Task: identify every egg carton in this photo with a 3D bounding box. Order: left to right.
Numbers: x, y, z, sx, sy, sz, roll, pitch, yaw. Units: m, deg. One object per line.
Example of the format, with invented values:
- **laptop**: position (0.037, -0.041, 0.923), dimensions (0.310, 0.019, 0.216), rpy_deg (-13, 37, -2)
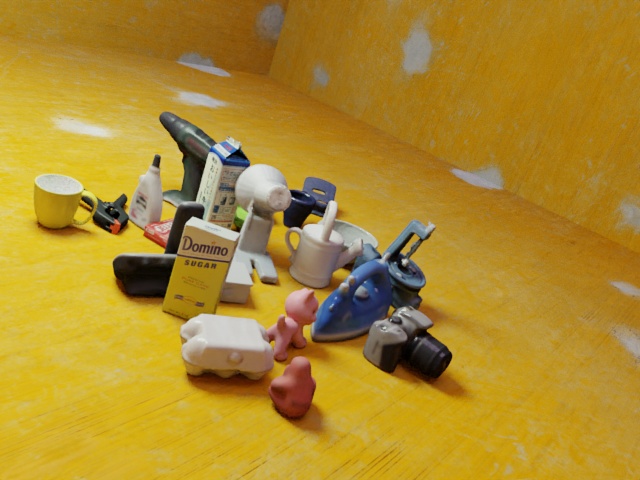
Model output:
- **egg carton**: position (-0.150, 0.175, 0.927), dimensions (0.151, 0.069, 0.107), rpy_deg (10, 24, -24)

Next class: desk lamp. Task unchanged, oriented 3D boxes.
- **desk lamp**: position (-0.128, -0.047, 1.275), dimensions (0.118, 0.213, 0.202), rpy_deg (10, 24, -23)

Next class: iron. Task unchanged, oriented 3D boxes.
- **iron**: position (0.073, 0.109, 1.174), dimensions (0.118, 0.141, 0.259), rpy_deg (29, 23, 22)

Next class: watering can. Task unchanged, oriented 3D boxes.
- **watering can**: position (0.012, 0.004, 1.300), dimensions (0.173, 0.194, 0.100), rpy_deg (9, 24, -24)

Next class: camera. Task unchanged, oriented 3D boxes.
- **camera**: position (0.180, 0.200, 1.105), dimensions (0.136, 0.101, 0.144), rpy_deg (34, 26, 32)

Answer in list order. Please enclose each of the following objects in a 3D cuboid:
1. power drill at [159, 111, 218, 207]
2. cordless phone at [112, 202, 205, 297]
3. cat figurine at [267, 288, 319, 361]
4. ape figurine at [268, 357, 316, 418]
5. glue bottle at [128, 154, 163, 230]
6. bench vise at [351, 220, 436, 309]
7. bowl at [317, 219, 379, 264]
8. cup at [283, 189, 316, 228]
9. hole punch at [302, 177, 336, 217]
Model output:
- **power drill**: position (-0.333, -0.190, 1.444), dimensions (0.229, 0.208, 0.076), rpy_deg (27, 23, 17)
- **cordless phone**: position (-0.291, 0.006, 1.050), dimensions (0.148, 0.185, 0.093), rpy_deg (2, 28, -37)
- **cat figurine**: position (-0.047, 0.138, 1.035), dimensions (0.067, 0.118, 0.128), rpy_deg (28, 23, 20)
- **ape figurine**: position (-0.036, 0.220, 0.886), dimensions (0.078, 0.092, 0.076), rpy_deg (12, 23, -18)
- **glue bottle**: position (-0.376, -0.110, 1.267), dimensions (0.078, 0.173, 0.037), rpy_deg (29, 24, 23)
- **bench vise**: position (0.165, 0.038, 1.316), dimensions (0.207, 0.220, 0.122), rpy_deg (24, 22, 10)
- **bowl**: position (0.062, 0.014, 1.480), dimensions (0.167, 0.075, 0.167), rpy_deg (17, 22, -7)
- **cup**: position (-0.064, -0.084, 1.577), dimensions (0.091, 0.095, 0.118), rpy_deg (20, 22, 2)
- **hole punch**: position (-0.005, -0.132, 1.745), dimensions (0.109, 0.091, 0.101), rpy_deg (17, 22, -8)
